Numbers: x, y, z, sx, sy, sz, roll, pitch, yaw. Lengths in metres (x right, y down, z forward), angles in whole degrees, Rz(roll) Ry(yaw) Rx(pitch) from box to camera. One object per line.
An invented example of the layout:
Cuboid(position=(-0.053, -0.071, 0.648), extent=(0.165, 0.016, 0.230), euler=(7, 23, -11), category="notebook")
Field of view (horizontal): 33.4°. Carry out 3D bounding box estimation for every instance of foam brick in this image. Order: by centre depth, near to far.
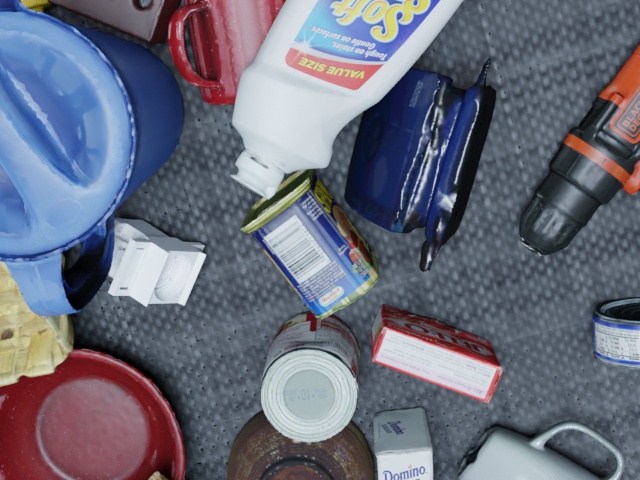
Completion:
Cuboid(position=(-0.139, -0.174, 0.742), extent=(0.078, 0.051, 0.053), euler=(21, 100, -1), category="foam brick")

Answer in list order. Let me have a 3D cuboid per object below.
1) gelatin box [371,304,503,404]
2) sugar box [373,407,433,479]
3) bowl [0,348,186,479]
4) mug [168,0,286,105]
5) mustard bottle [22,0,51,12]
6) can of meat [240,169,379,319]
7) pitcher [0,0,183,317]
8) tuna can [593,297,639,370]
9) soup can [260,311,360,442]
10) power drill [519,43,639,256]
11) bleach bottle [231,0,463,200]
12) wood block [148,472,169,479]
Cuboid(position=(0.082, 0.079, 0.763), extent=(0.089, 0.073, 0.030), euler=(19, 100, -1), category="gelatin box")
Cuboid(position=(0.066, 0.221, 0.779), extent=(0.048, 0.093, 0.176), euler=(-7, 98, 3), category="sugar box")
Cuboid(position=(-0.176, 0.152, 0.798), extent=(0.162, 0.055, 0.162), euler=(0, 100, 3), category="bowl")
Cuboid(position=(-0.054, -0.135, 0.717), extent=(0.093, 0.117, 0.081), euler=(3, 108, 39), category="mug")
Cuboid(position=(-0.233, -0.227, 0.735), extent=(0.096, 0.058, 0.191), euler=(-22, 98, 3), category="mustard bottle")
Cuboid(position=(-0.005, 0.001, 0.741), extent=(0.057, 0.102, 0.084), euler=(-36, 98, 9), category="can of meat")
Cuboid(position=(-0.156, -0.062, 0.665), extent=(0.145, 0.243, 0.149), euler=(36, 99, -3), category="pitcher")
Cuboid(position=(0.235, 0.064, 0.747), extent=(0.086, 0.086, 0.034), euler=(-4, 98, 3), category="tuna can")
Cuboid(position=(-0.005, 0.095, 0.756), extent=(0.068, 0.102, 0.068), euler=(0, 100, 2), category="soup can")
Cuboid(position=(0.256, -0.030, 0.744), extent=(0.187, 0.057, 0.184), euler=(34, 100, -3), category="power drill")
Cuboid(position=(0.028, -0.135, 0.674), extent=(0.102, 0.068, 0.251), euler=(32, 88, -13), category="bleach bottle")
Cuboid(position=(-0.064, 0.271, 0.760), extent=(0.091, 0.090, 0.206), euler=(-47, 113, -1), category="wood block")
